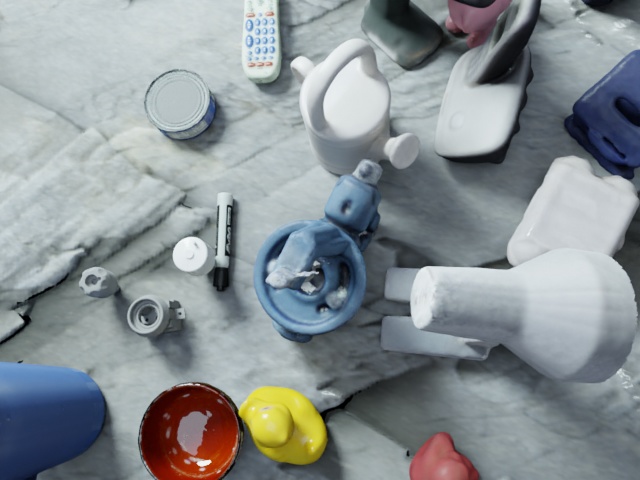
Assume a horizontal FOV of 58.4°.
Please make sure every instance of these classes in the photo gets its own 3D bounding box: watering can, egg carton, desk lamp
[{"bbox_3d":[0.035,-0.145,0.625,0.172,0.194,0.101,22,81,10],"label":"watering can"},{"bbox_3d":[0.282,-0.015,0.639,0.107,0.069,0.150,28,82,10],"label":"egg carton"},{"bbox_3d":[0.163,0.071,0.558,0.203,0.213,0.118,4,78,6],"label":"desk lamp"}]

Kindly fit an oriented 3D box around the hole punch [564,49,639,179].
[{"bbox_3d":[0.352,-0.140,0.648,0.101,0.091,0.108,-40,77,-4],"label":"hole punch"}]

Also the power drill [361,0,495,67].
[{"bbox_3d":[0.099,-0.289,0.643,0.075,0.208,0.229,-43,78,-4],"label":"power drill"}]

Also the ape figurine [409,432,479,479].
[{"bbox_3d":[0.130,0.240,0.588,0.076,0.092,0.078,-6,78,4],"label":"ape figurine"}]

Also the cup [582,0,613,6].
[{"bbox_3d":[0.358,-0.321,0.683,0.117,0.095,0.092,34,83,11],"label":"cup"}]

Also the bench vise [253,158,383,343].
[{"bbox_3d":[-0.006,0.000,0.586,0.121,0.220,0.207,9,79,8],"label":"bench vise"}]

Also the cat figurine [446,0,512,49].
[{"bbox_3d":[0.198,-0.288,0.680,0.128,0.118,0.067,-42,77,-4],"label":"cat figurine"}]

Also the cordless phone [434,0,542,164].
[{"bbox_3d":[0.186,-0.170,0.621,0.094,0.185,0.148,12,79,8],"label":"cordless phone"}]

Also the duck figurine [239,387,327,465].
[{"bbox_3d":[-0.043,0.202,0.615,0.104,0.086,0.077,32,83,11],"label":"duck figurine"}]
